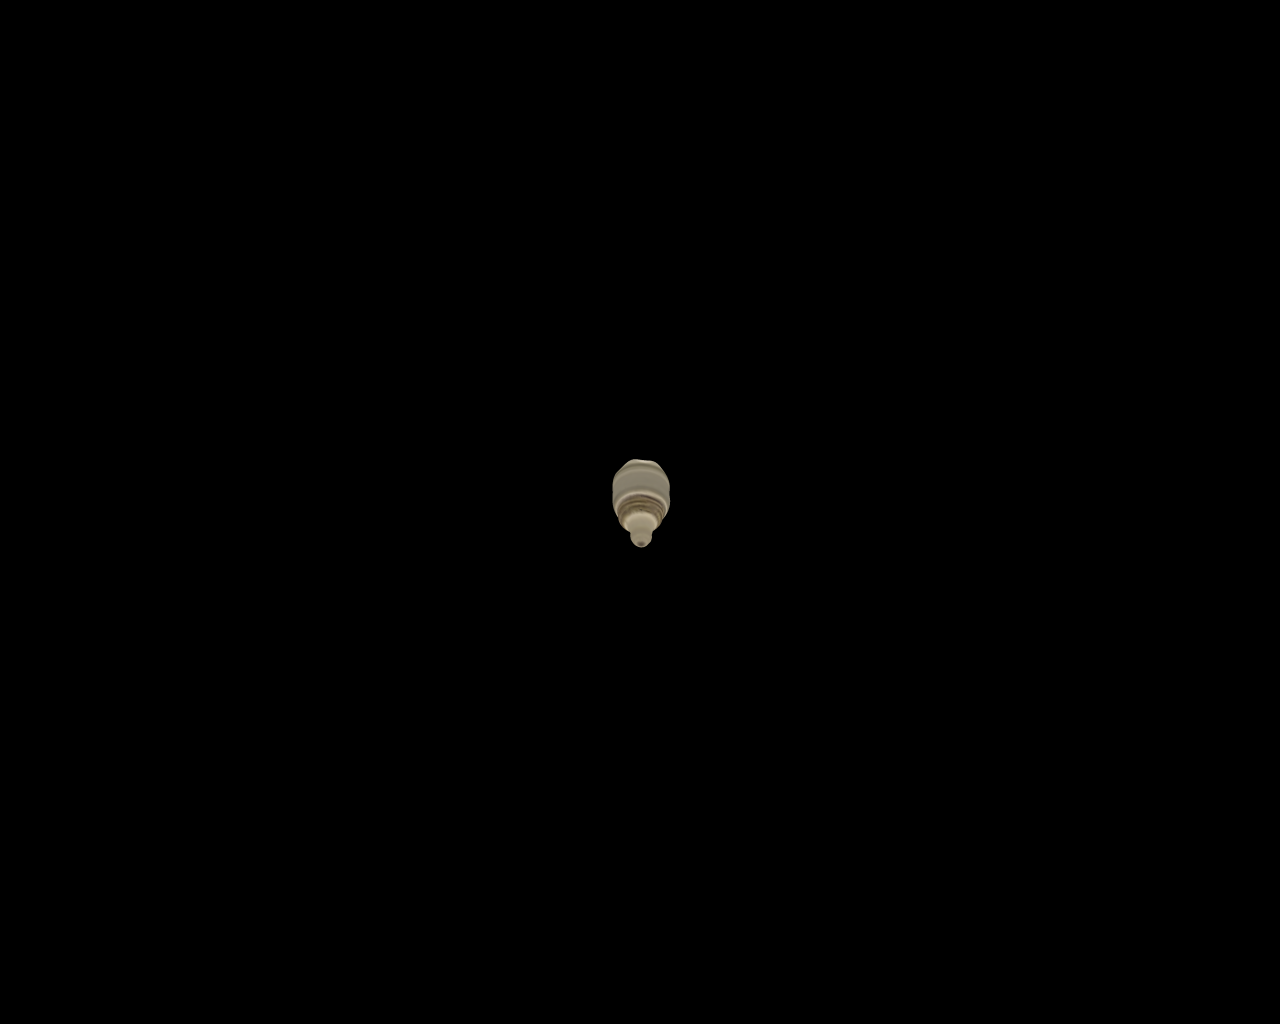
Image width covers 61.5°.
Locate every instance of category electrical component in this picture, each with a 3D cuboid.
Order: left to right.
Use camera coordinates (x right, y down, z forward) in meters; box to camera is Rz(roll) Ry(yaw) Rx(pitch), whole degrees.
[{"bbox_3d":[0.001,-0.003,0.650,0.035,0.061,0.035,0,-44,0],"label":"electrical component"}]
